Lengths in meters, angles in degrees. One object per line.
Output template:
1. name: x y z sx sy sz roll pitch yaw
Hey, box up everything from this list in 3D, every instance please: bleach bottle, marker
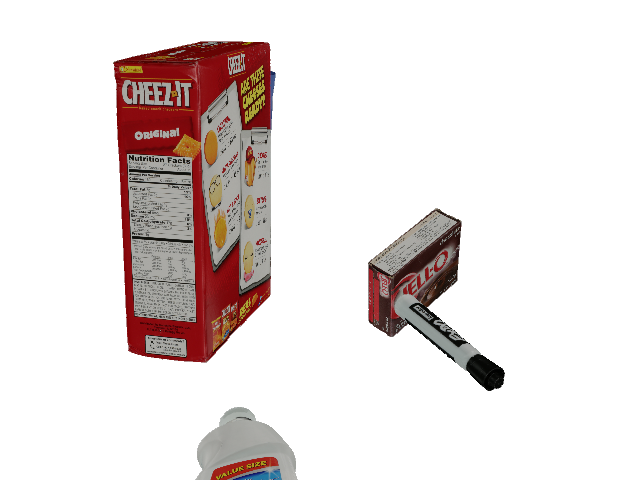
1. bleach bottle: -0.061 0.210 0.769 0.102 0.068 0.251 -6 30 -5
2. marker: 0.094 0.074 0.784 0.020 0.020 0.121 0 24 -32

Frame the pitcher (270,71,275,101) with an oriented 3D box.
1. pitcher: -0.106 -0.050 1.034 0.149 0.243 0.145 -2 15 -17

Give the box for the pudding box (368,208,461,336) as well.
1. pudding box: 0.097 0.033 1.104 0.039 0.090 0.113 31 53 29

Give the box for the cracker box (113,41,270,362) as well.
1. cracker box: -0.091 -0.037 0.806 0.072 0.214 0.164 3 15 14
